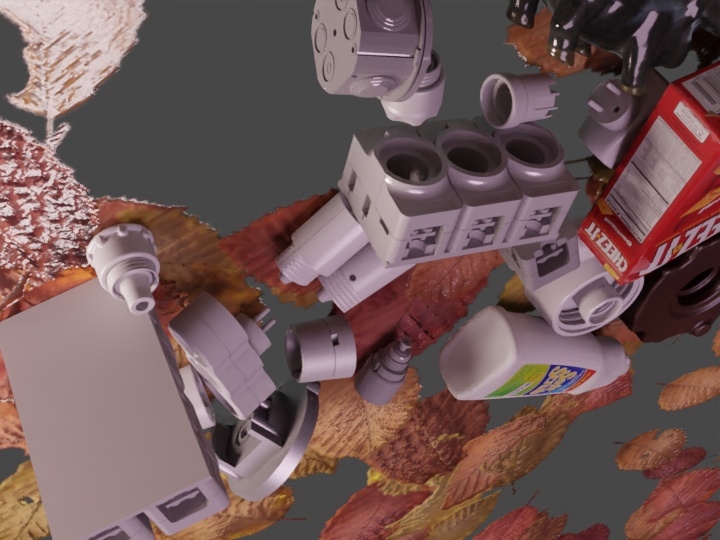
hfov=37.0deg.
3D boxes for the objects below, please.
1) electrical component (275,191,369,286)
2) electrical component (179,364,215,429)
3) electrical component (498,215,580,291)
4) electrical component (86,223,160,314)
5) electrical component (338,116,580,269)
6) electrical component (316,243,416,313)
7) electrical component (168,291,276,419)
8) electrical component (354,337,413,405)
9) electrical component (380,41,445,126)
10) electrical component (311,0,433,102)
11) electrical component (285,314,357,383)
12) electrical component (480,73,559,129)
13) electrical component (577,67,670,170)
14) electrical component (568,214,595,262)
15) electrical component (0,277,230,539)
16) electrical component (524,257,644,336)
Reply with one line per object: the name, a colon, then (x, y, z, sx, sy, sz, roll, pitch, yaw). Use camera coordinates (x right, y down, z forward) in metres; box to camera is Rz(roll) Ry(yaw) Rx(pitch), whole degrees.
electrical component: (-0.030, -0.018, 0.822, 0.081, 0.043, 0.043, -40, 144, 16)
electrical component: (-0.153, 0.112, 0.895, 0.047, 0.055, 0.055, -21, 145, -4)
electrical component: (0.136, -0.034, 0.876, 0.050, 0.089, 0.055, -27, 146, -2)
electrical component: (-0.159, 0.002, 0.741, 0.048, 0.062, 0.048, -19, 145, -14)
electrical component: (0.074, -0.064, 0.793, 0.150, 0.089, 0.061, -10, 142, -25)
electrical component: (0.000, 0.000, 0.866, 0.081, 0.043, 0.043, -34, 145, 9)
electrical component: (-0.097, 0.060, 0.869, 0.074, 0.052, 0.138, -44, 149, -16)
electrical component: (0.025, 0.092, 1.005, 0.040, 0.040, 0.078, 2, 135, -37)
electrical component: (0.036, -0.132, 0.722, 0.043, 0.043, 0.062, -16, 143, -18)
electrical component: (0.007, -0.143, 0.656, 0.051, 0.080, 0.080, -2, 138, -25)
electrical component: (-0.035, 0.068, 0.922, 0.047, 0.055, 0.055, -8, 141, -21)
electrical component: (0.118, -0.126, 0.791, 0.046, 0.040, 0.040, -12, 143, -32)
electrical component: (0.206, -0.126, 0.848, 0.077, 0.043, 0.079, -44, 143, 21)
electrical component: (0.207, -0.031, 0.974, 0.078, 0.040, 0.040, -20, 145, -14)
electrical component: (-0.173, 0.100, 0.748, 0.105, 0.186, 0.060, -25, 146, -5)
electrical component: (0.219, 0.018, 1.028, 0.108, 0.060, 0.108, -19, 145, -14)
